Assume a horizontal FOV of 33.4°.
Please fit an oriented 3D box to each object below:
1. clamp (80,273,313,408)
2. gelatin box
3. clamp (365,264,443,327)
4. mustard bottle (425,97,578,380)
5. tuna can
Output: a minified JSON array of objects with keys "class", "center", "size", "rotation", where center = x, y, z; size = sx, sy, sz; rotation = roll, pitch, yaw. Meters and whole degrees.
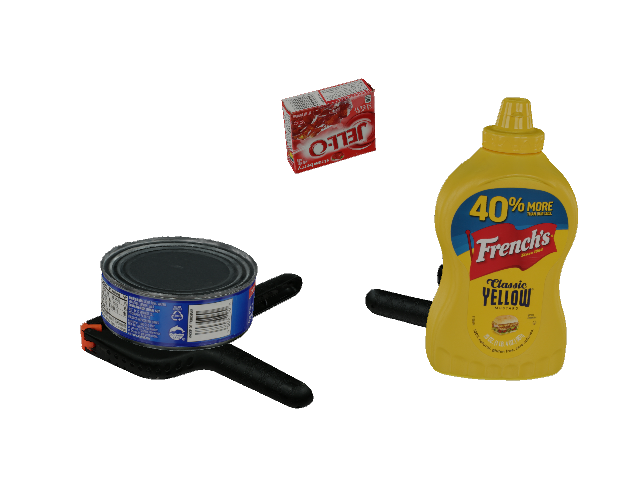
[{"class":"clamp","center":[-0.106,0.092,0.950],"size":[0.209,0.036,0.164],"rotation":[-4,37,-11]},{"class":"gelatin box","center":[0.010,-0.112,1.044],"size":[0.089,0.073,0.030],"rotation":[-16,43,-14]},{"class":"clamp","center":[0.143,0.072,1.048],"size":[0.172,0.039,0.120],"rotation":[27,38,31]},{"class":"mustard bottle","center":[0.126,-0.002,0.731],"size":[0.096,0.192,0.058],"rotation":[2,16,-1]},{"class":"tuna can","center":[-0.078,0.028,0.590],"size":[0.086,0.034,0.086],"rotation":[4,20,-2]}]
